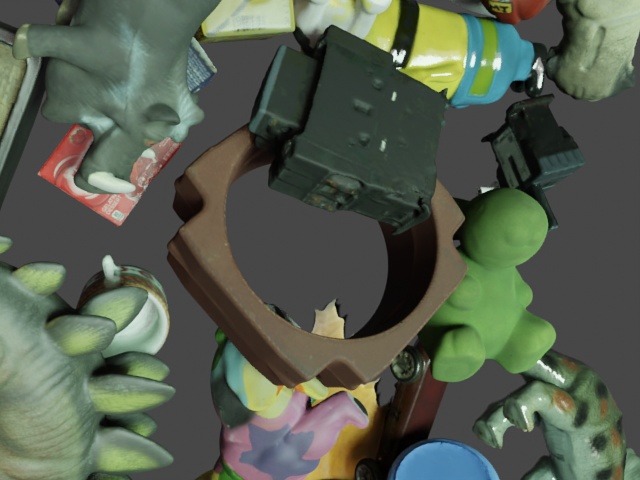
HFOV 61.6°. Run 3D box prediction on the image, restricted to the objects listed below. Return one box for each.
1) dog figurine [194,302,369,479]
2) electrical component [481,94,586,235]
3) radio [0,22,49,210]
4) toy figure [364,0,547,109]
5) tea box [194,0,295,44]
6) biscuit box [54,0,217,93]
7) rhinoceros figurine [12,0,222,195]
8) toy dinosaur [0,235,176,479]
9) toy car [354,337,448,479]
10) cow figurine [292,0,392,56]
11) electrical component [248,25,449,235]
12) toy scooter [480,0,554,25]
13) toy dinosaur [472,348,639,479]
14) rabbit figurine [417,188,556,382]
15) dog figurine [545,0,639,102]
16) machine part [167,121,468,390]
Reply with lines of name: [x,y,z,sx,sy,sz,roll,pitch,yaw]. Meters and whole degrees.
dog figurine: [-0.071,0.188,0.504,0.219,0.109,0.191,-45,115,2]
electrical component: [0.204,-0.066,0.503,0.048,0.074,0.119,-16,73,-13]
radio: [-0.290,-0.057,0.373,0.131,0.073,0.229,22,98,-23]
toy figure: [0.104,-0.161,0.467,0.180,0.082,0.089,-2,87,-10]
tea box: [-0.066,-0.231,0.380,0.068,0.098,0.169,-10,108,-15]
biscuit box: [-0.161,-0.187,0.383,0.063,0.059,0.202,-37,114,-2]
rhinoceros figurine: [-0.120,-0.115,0.340,0.112,0.073,0.190,25,118,-18]
toy dinosaur: [-0.210,0.139,0.394,0.198,0.105,0.470,-1,131,-19]
toy car: [0.096,0.194,0.587,0.089,0.053,0.202,5,107,-40]
cow figurine: [0.004,-0.224,0.408,0.068,0.098,0.167,0,74,-16]
electrical component: [0.020,-0.079,0.380,0.134,0.058,0.115,19,65,-16]
toy scooter: [0.144,-0.245,0.369,0.135,0.075,0.183,-29,135,-49]
toy dinosaur: [0.295,0.226,0.633,0.192,0.131,0.404,-25,106,-27]
rabbit figurine: [0.155,0.020,0.493,0.121,0.159,0.170,2,128,-11]
dog figurine: [0.227,-0.229,0.479,0.172,0.121,0.190,18,117,2]
machine part: [-0.001,-0.001,0.426,0.201,0.087,0.201,49,62,0]
